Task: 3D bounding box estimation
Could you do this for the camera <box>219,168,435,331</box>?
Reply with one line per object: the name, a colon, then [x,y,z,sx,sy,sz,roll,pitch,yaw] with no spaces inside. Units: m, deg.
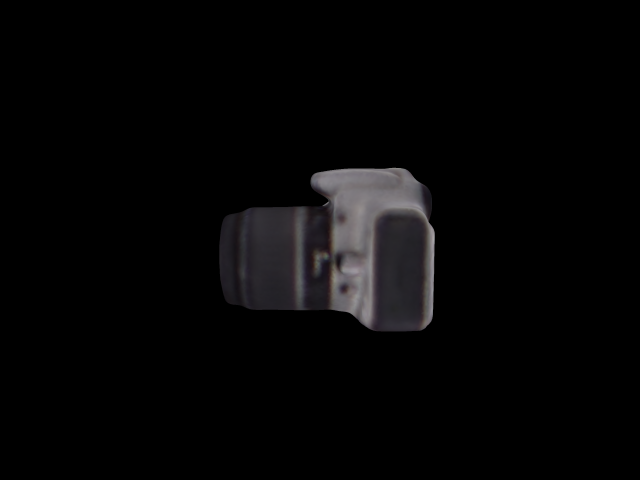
camera: [0.004,0.001,0.400,0.137,0.101,0.143,0,4,-2]
